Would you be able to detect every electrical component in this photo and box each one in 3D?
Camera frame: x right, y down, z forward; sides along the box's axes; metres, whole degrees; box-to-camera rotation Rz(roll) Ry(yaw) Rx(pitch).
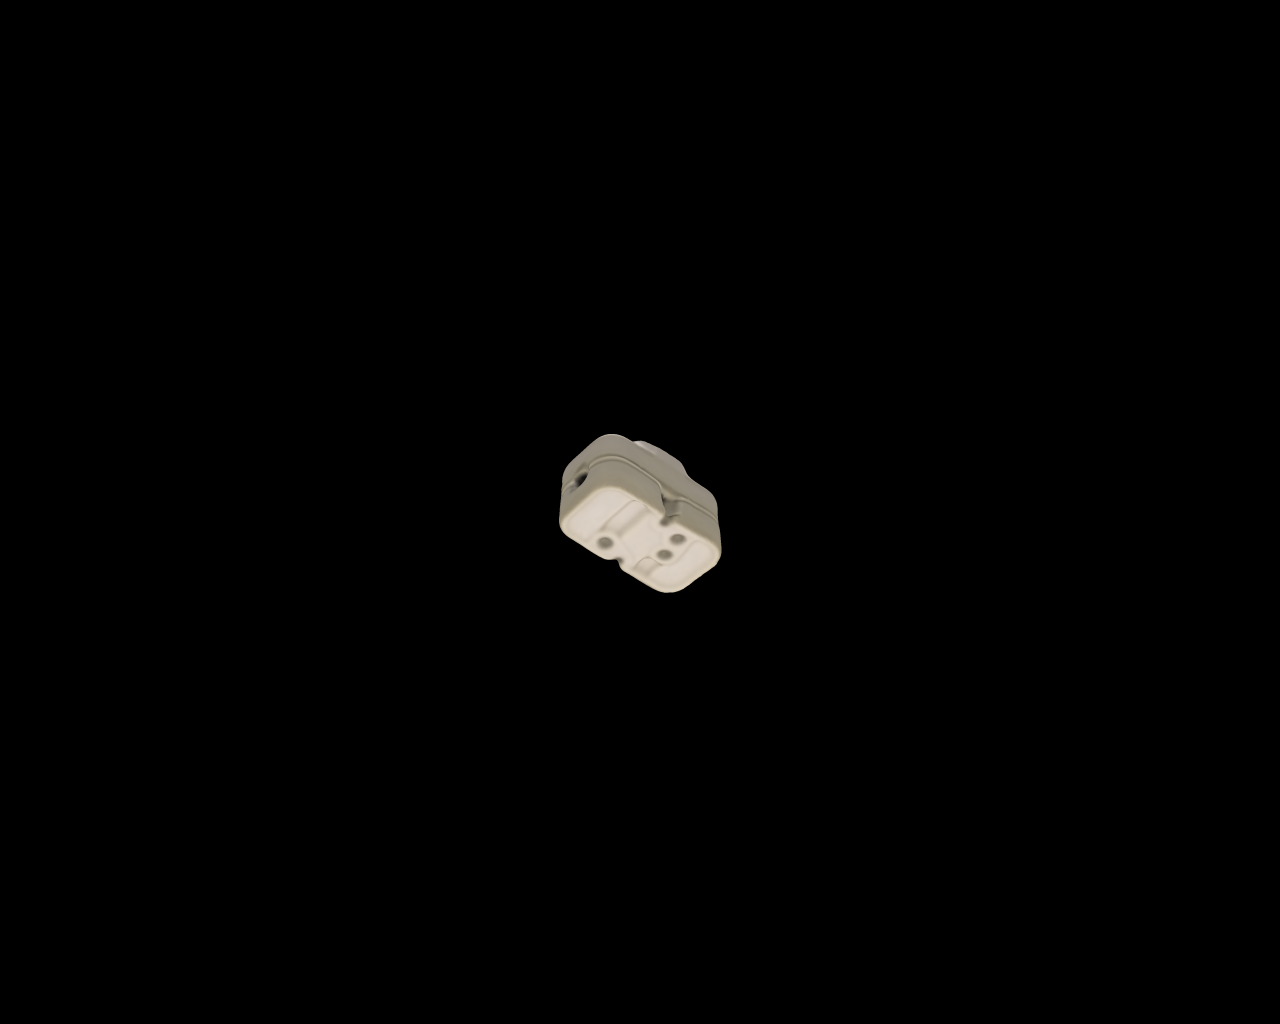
[{"bbox_3d":[0.001,-0.003,0.650,0.095,0.059,0.053,32,-54,-27],"label":"electrical component"}]
